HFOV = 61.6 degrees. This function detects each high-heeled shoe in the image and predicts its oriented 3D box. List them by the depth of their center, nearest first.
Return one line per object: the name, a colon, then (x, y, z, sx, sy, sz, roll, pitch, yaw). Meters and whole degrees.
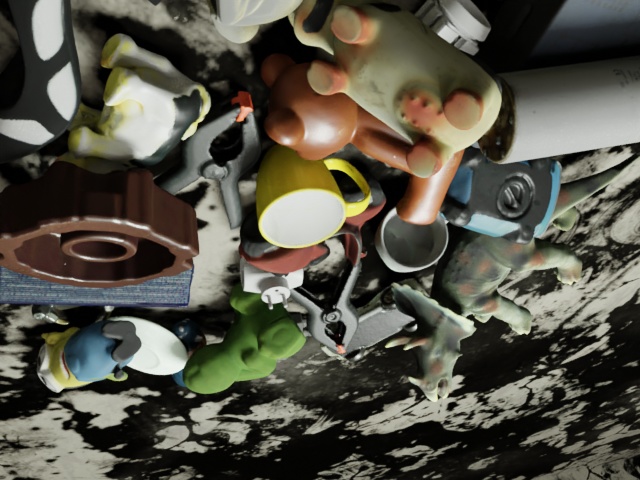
high-heeled shoe: (-0.227, -0.155, 0.376, 0.249, 0.086, 0.145, -36, 136, 18)

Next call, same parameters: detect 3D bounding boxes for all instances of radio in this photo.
radio: (0.234, -0.187, 0.503, 0.131, 0.073, 0.229, 2, 141, -24)

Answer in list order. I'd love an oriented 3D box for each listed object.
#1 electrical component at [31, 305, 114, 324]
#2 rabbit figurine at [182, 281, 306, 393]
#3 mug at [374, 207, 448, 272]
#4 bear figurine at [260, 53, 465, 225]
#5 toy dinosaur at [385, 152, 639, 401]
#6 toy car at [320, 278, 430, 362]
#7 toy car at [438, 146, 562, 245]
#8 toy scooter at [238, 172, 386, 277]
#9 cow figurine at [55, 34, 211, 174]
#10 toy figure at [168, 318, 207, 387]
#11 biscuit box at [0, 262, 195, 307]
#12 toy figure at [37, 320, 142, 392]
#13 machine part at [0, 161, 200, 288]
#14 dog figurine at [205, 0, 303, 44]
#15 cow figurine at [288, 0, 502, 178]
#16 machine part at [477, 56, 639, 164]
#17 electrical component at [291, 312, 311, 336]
electrical component: (-0.298, 0.066, 0.656, 0.102, 0.045, 0.078, -7, 143, -11)
rabbit figurine: (-0.117, 0.149, 0.765, 0.170, 0.121, 0.159, -34, 164, -7)
mug: (0.116, -0.006, 0.682, 0.109, 0.081, 0.107, -36, 176, -10)
bear figurine: (0.034, -0.096, 0.511, 0.196, 0.120, 0.131, -1, 144, -16)
toy dinosaur: (0.232, 0.021, 0.723, 0.192, 0.131, 0.404, 19, 110, -27)
toy car: (0.086, 0.131, 0.862, 0.202, 0.056, 0.073, -32, 118, 22)
toy car: (0.186, -0.059, 0.620, 0.162, 0.103, 0.109, 5, 99, -20)
toy scooter: (-0.001, -0.002, 0.655, 0.184, 0.075, 0.135, -23, 144, 2)
cow figurine: (-0.176, -0.091, 0.486, 0.098, 0.068, 0.167, 15, 135, -42)
toy figure: (-0.203, 0.165, 0.809, 0.064, 0.058, 0.154, -8, 138, -20)
biscuit box: (-0.250, 0.036, 0.606, 0.202, 0.059, 0.062, 5, 101, -26)
toy figure: (-0.304, 0.155, 0.715, 0.180, 0.082, 0.089, -24, 148, 30)
machine part: (-0.203, -0.006, 0.495, 0.179, 0.056, 0.179, -5, 158, -2)
dog figurine: (0.013, -0.221, 0.350, 0.191, 0.121, 0.172, -14, 156, -15)
cow figurine: (0.052, -0.144, 0.410, 0.127, 0.195, 0.085, -33, 159, -48)
machine part: (0.227, -0.115, 0.467, 0.243, 0.079, 0.079, -9, 142, -7)
electrical component: (-0.049, 0.143, 0.864, 0.094, 0.021, 0.063, -8, 143, -10)
